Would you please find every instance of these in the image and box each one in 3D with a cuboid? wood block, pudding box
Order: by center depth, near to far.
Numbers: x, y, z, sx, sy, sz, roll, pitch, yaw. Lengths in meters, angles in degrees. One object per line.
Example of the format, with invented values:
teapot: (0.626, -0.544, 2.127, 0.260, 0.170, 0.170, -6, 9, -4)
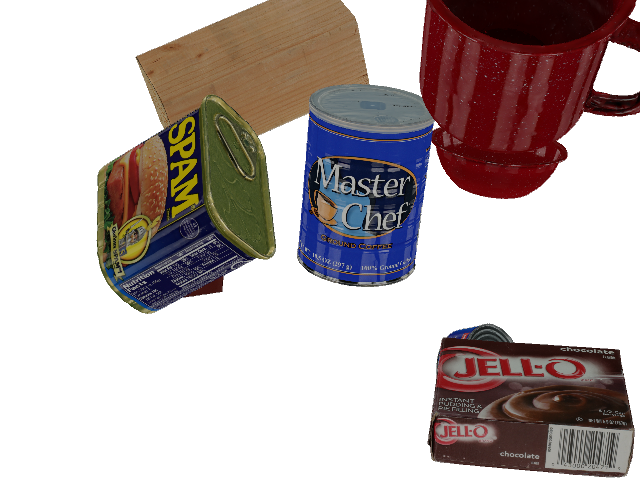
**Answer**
pudding box: (0.124, 0.097, 0.634, 0.113, 0.039, 0.090, 5, 26, 8)
wood block: (-0.066, -0.170, 1.074, 0.206, 0.091, 0.090, -25, 47, -9)

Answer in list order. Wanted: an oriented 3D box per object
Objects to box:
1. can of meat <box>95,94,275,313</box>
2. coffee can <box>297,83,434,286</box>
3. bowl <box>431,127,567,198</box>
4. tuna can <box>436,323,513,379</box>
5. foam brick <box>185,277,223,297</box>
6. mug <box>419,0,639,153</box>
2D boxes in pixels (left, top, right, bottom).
can of meat: (-0.078, -0.019, 0.600, 0.084, 0.102, 0.057, -28, -43, 22)
coffee can: (0.036, -0.047, 0.882, 0.103, 0.140, 0.103, 4, 25, -2)
bowl: (0.207, -0.090, 1.263, 0.162, 0.055, 0.162, 5, 23, -2)
tuna can: (0.140, 0.117, 0.933, 0.034, 0.086, 0.085, -16, -11, 43)
foam brick: (-0.142, 0.025, 1.089, 0.078, 0.051, 0.053, -7, 21, -21)
mug: (0.099, -0.089, 0.481, 0.117, 0.093, 0.081, 21, -29, 12)
